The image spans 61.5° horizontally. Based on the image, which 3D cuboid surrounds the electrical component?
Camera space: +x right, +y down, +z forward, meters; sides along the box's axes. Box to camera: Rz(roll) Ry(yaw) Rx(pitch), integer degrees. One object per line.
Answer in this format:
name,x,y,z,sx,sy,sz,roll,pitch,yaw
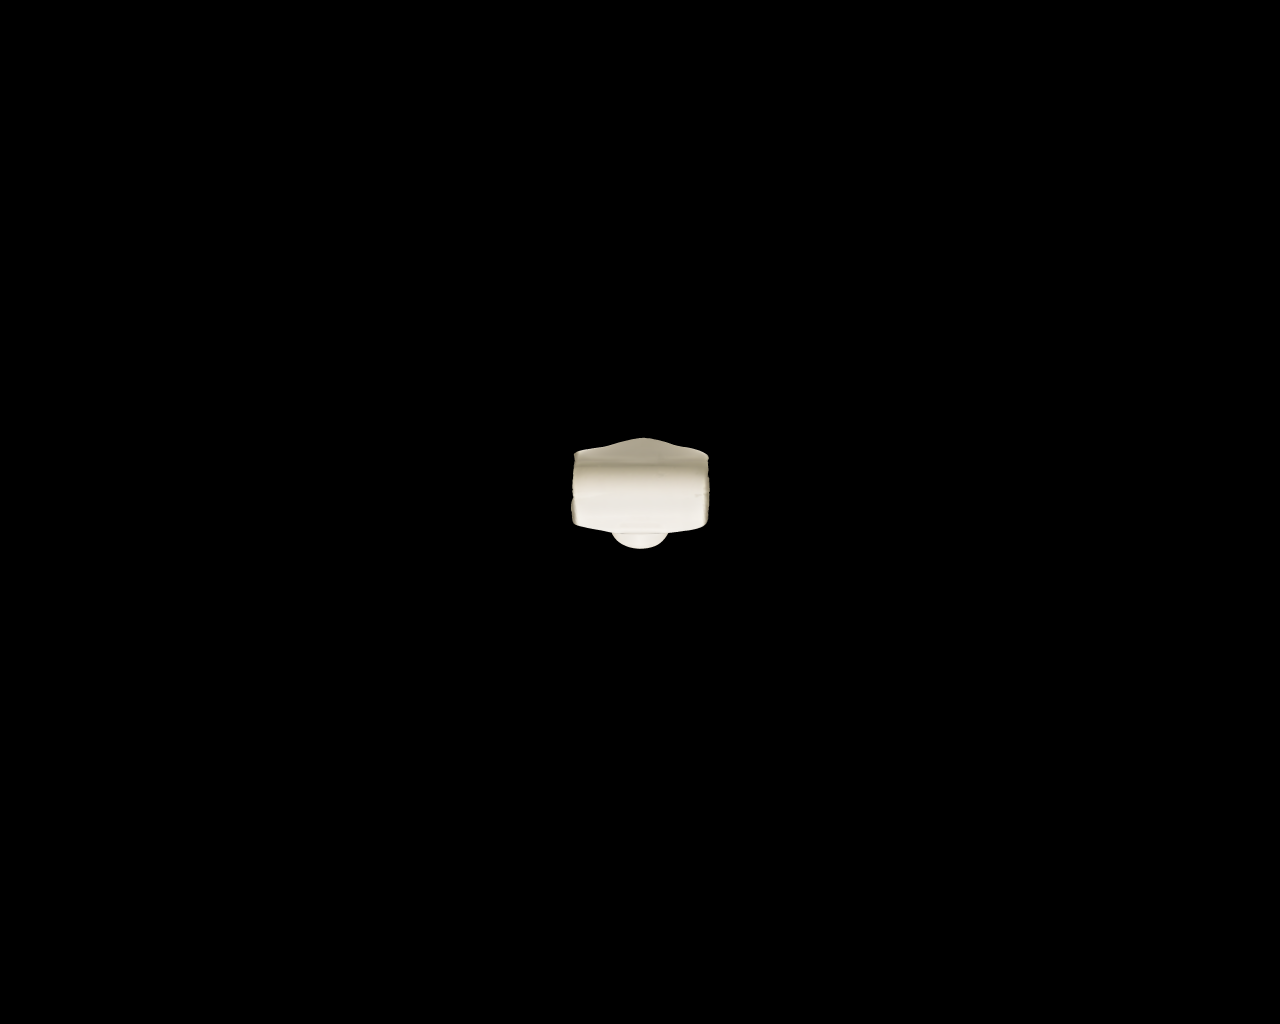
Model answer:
electrical component,0.001,-0.003,0.650,0.077,0.043,0.079,0,-39,0
